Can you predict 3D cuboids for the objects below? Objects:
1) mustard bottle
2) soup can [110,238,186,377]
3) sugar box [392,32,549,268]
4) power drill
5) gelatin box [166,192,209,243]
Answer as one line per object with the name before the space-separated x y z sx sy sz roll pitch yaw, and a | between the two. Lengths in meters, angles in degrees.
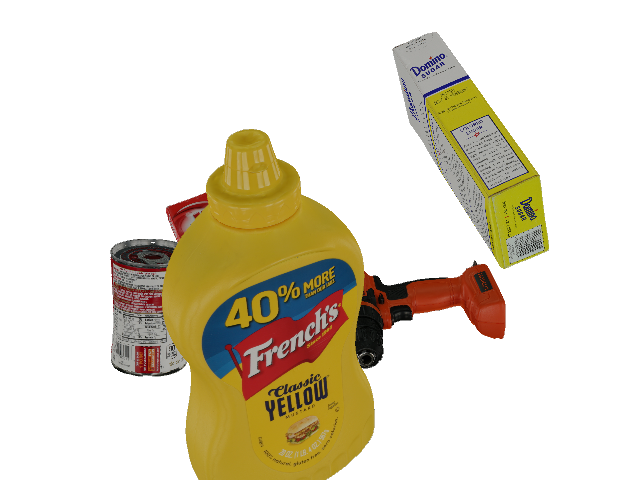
mustard bottle | -0.024 0.035 0.502 0.096 0.192 0.058 -19 37 -20
soup can | -0.145 0.057 0.909 0.068 0.102 0.068 4 17 -1
sugar box | 0.114 -0.072 0.815 0.048 0.176 0.093 -22 -39 -1
power drill | 0.109 0.081 1.203 0.187 0.057 0.184 -3 27 -3
gelatin box | -0.051 -0.008 0.716 0.089 0.030 0.073 -20 43 -9
